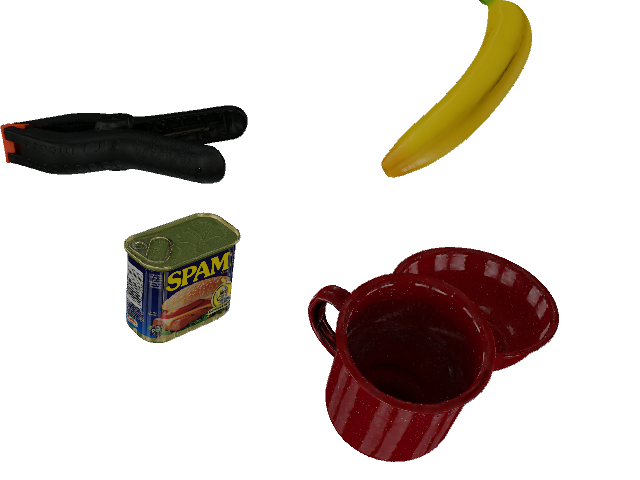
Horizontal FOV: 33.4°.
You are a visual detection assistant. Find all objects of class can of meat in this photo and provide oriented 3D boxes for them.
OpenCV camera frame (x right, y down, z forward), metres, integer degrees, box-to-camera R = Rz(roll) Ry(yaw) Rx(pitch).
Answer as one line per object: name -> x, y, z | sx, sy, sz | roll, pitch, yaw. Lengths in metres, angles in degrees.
can of meat -> -0.124, 0.033, 0.946 | 0.101, 0.084, 0.058 | -22, 43, -39

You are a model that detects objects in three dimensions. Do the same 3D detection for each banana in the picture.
banana -> 0.119, -0.124, 0.843 | 0.070, 0.197, 0.037 | 1, -38, 50

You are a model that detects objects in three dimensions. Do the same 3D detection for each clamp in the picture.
clamp -> -0.133, -0.072, 0.750 | 0.171, 0.039, 0.120 | 6, 18, 12

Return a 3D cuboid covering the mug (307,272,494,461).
mug -> 0.039, 0.073, 0.639 | 0.117, 0.082, 0.093 | 36, 55, 16

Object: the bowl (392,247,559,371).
bowl -> 0.140, 0.075, 1.014 | 0.162, 0.055, 0.162 | 7, 35, -5
